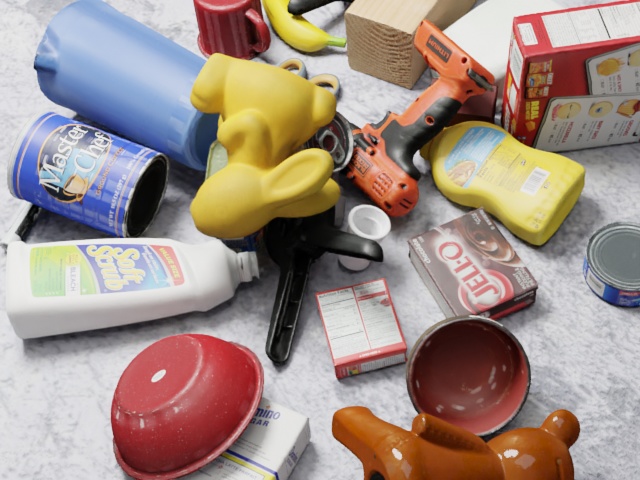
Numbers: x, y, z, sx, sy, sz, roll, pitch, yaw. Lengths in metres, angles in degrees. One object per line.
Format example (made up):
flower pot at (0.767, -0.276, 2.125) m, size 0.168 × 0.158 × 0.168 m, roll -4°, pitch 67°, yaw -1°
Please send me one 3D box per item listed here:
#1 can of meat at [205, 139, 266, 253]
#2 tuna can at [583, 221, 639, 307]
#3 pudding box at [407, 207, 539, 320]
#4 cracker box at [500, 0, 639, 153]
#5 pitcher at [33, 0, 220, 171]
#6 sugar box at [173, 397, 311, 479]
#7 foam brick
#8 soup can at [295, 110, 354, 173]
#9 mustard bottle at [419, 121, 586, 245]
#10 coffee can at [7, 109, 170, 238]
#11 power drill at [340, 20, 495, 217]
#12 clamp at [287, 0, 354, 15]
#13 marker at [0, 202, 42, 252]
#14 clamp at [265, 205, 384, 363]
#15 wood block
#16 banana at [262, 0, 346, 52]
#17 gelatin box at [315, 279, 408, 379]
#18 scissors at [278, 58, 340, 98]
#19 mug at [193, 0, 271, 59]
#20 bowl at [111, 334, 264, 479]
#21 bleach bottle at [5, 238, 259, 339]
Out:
can of meat at (-0.087, -0.045, 1.131) m, size 0.057 × 0.084 × 0.102 m, roll -1°, pitch 53°, yaw 5°
tuna can at (0.308, 0.024, 1.071) m, size 0.086 × 0.034 × 0.086 m, roll -3°, pitch 52°, yaw 3°
pudding box at (0.152, 0.031, 1.078) m, size 0.090 × 0.039 × 0.113 m, roll -23°, pitch 54°, yaw -12°
cracker box at (0.308, -0.176, 1.143) m, size 0.213 × 0.164 × 0.072 m, roll -8°, pitch 55°, yaw -1°
pitcher at (-0.188, -0.173, 1.204) m, size 0.243 × 0.145 × 0.149 m, roll 29°, pitch 69°, yaw 29°
sugar box at (-0.088, 0.220, 0.954) m, size 0.093 × 0.048 × 0.176 m, roll 21°, pitch 54°, yaw 21°
foam brick at (0.159, -0.144, 1.202) m, size 0.078 × 0.053 × 0.051 m, roll 9°, pitch 54°, yaw 12°
soup can at (-0.022, -0.102, 1.151) m, size 0.102 × 0.068 × 0.068 m, roll -4°, pitch 41°, yaw 51°
mustard bottle at (0.179, -0.076, 1.144) m, size 0.192 × 0.058 × 0.096 m, roll 30°, pitch 73°, yaw 25°
coffee can at (-0.246, -0.068, 1.140) m, size 0.140 × 0.103 × 0.102 m, roll 21°, pitch 57°, yaw 9°
power drill at (0.085, -0.141, 1.154) m, size 0.188 × 0.057 × 0.185 m, roll -53°, pitch 50°, yaw 14°
clamp at (0.026, -0.318, 1.338) m, size 0.171 × 0.039 × 0.120 m, roll 2°, pitch 53°, yaw -6°
marker at (-0.318, -0.037, 1.188) m, size 0.020 × 0.020 × 0.121 m, roll 14°, pitch 55°, yaw 15°
clamp at (-0.007, 0.001, 1.075) m, size 0.165 × 0.036 × 0.210 m, roll -42°, pitch 37°, yaw 29°
wood block at (0.120, -0.293, 1.296) m, size 0.090 × 0.091 × 0.205 m, roll 23°, pitch 59°, yaw 21°
banana at (-0.038, -0.295, 1.350) m, size 0.069 × 0.037 × 0.198 m, roll -10°, pitch 51°, yaw -26°
gelatin box at (0.040, 0.086, 1.053) m, size 0.073 × 0.030 × 0.089 m, roll -14°, pitch 53°, yaw -3°
scissors at (-0.035, -0.137, 1.239) m, size 0.096 × 0.016 × 0.201 m, roll 6°, pitch 54°, yaw 10°
mug at (-0.104, -0.272, 1.307) m, size 0.093 × 0.081 × 0.117 m, roll -37°, pitch 58°, yaw -21°
bowl at (-0.134, 0.139, 0.975) m, size 0.162 × 0.055 × 0.162 m, roll -21°, pitch 37°, yaw 16°
bleach bottle at (-0.189, 0.036, 1.094) m, size 0.250 × 0.068 × 0.102 m, roll -8°, pitch 52°, yaw -4°
